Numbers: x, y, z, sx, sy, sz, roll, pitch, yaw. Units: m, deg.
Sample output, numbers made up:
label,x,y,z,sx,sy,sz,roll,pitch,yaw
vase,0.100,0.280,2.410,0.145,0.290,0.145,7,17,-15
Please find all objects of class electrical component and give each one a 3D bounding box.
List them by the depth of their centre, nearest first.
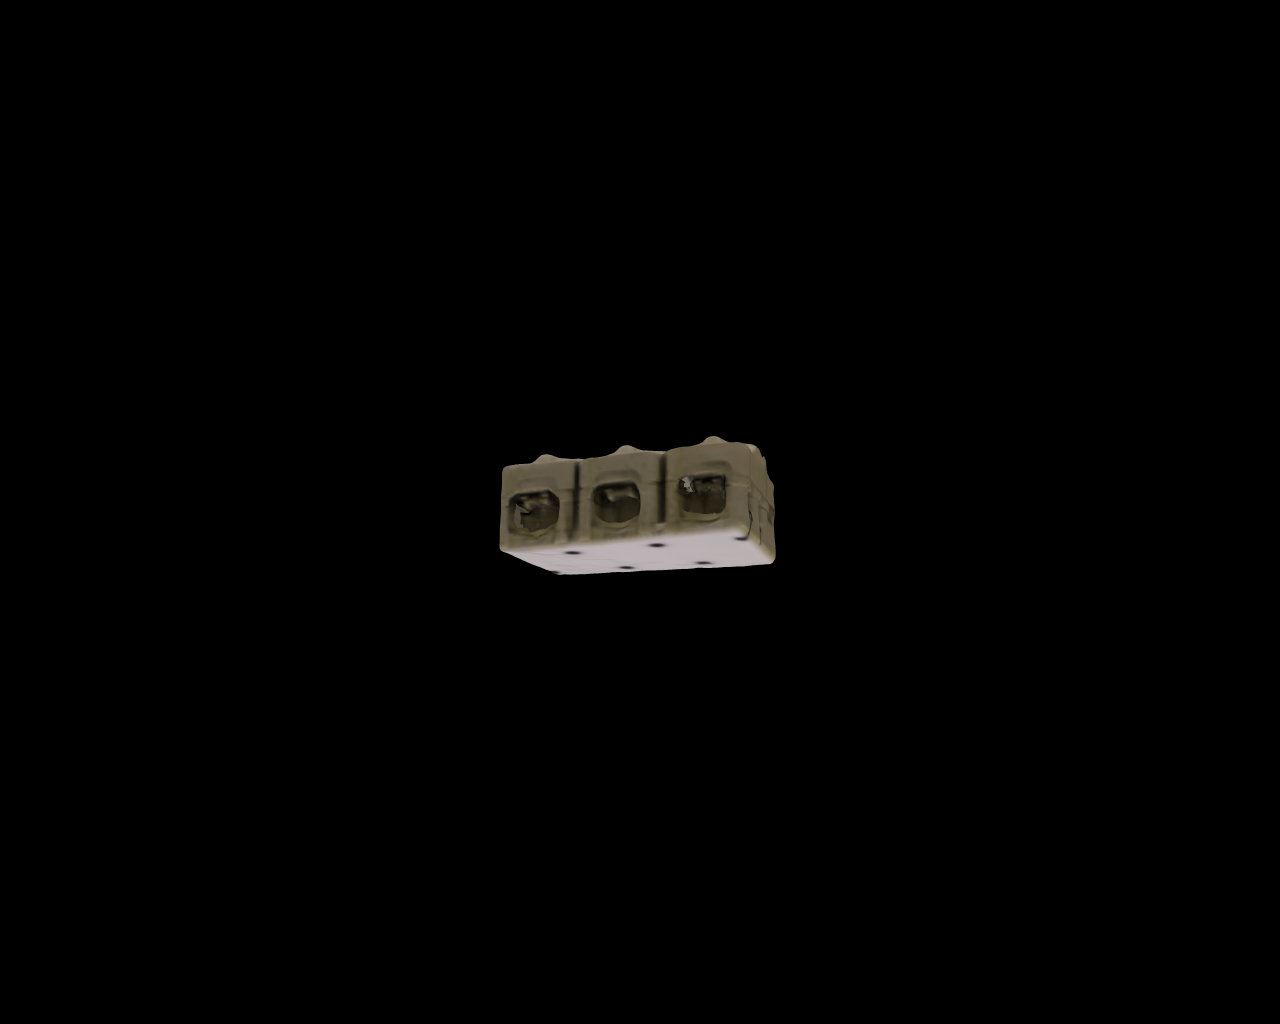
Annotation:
label,x,y,z,sx,sy,sz,roll,pitch,yaw
electrical component,0.001,-0.003,0.650,0.150,0.062,0.089,-5,-15,18
